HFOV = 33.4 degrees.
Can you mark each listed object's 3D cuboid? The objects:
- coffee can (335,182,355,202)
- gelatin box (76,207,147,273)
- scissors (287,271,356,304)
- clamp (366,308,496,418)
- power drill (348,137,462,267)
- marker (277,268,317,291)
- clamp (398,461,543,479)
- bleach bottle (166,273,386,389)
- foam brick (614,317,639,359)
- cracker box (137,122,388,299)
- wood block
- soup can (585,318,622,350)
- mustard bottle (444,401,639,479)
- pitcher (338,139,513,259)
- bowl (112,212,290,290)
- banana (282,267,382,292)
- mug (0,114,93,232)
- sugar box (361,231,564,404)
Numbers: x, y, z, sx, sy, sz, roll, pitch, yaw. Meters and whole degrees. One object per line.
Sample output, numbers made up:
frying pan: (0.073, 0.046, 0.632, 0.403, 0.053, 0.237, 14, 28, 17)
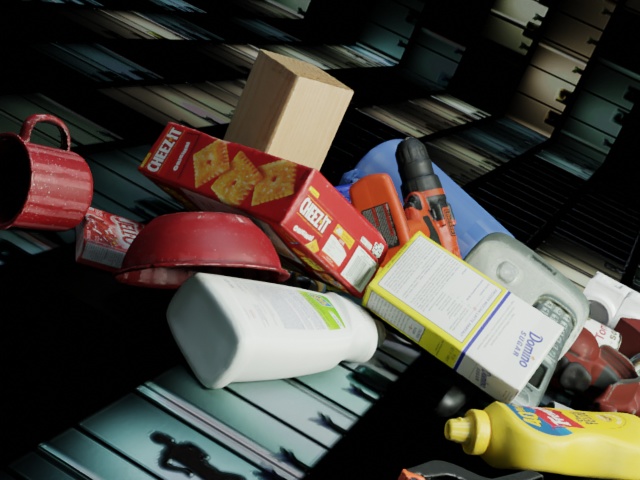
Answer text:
coffee can: (0.027, -0.015, 1.280, 0.103, 0.103, 0.140, 30, 19, 20)
gelatin box: (-0.202, 0.002, 1.055, 0.073, 0.030, 0.089, 18, 19, -19)
scissors: (-0.035, 0.066, 1.088, 0.201, 0.016, 0.096, 1, 43, -49)
clamp: (0.150, 0.127, 1.123, 0.209, 0.036, 0.165, 10, 31, -42)
power drill: (0.102, -0.038, 1.255, 0.187, 0.057, 0.184, -3, 74, -61)
marker: (-0.055, 0.035, 1.169, 0.121, 0.020, 0.020, 22, 18, -6)
clamp: (0.140, 0.220, 0.854, 0.171, 0.039, 0.120, 11, 15, -28)
bleach bottle: (-0.020, 0.087, 0.990, 0.250, 0.068, 0.103, 10, 35, -49)
foam brick: (0.390, 0.142, 1.335, 0.052, 0.078, 0.051, 8, 25, -40)
cracker box: (-0.056, -0.033, 1.080, 0.214, 0.072, 0.164, 22, -14, 40)
wood block: (-0.056, -0.109, 1.275, 0.090, 0.206, 0.090, 7, 24, -43)
soup can: (0.307, 0.121, 1.304, 0.102, 0.068, 0.068, 27, 18, 7)
mustard bottle: (0.207, 0.183, 0.979, 0.191, 0.058, 0.096, 7, 10, -12)
pitcher: (0.142, -0.024, 1.428, 0.243, 0.149, 0.145, 44, -17, 41)
bowl: (-0.108, 0.009, 0.975, 0.162, 0.055, 0.162, -1, -10, 0)
banana: (-0.017, 0.014, 1.199, 0.198, 0.070, 0.037, 33, 35, 16)
mug: (-0.271, -0.063, 1.023, 0.093, 0.117, 0.081, 13, 2, 37)
sugar box: (0.139, 0.075, 1.048, 0.176, 0.048, 0.093, 37, 59, 12)
